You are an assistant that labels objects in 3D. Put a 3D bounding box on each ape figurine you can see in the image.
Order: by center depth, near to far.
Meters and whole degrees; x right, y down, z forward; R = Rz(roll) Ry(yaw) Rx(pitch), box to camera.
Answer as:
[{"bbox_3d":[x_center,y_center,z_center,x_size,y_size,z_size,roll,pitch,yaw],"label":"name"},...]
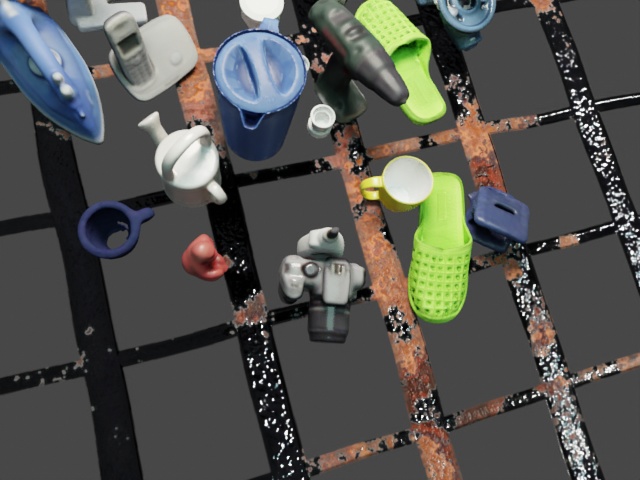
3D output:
[{"bbox_3d":[-0.188,0.026,0.933,0.076,0.092,0.078,0,78,-9],"label":"ape figurine"}]

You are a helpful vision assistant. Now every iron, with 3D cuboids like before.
[{"bbox_3d":[-0.442,-0.284,0.935,0.119,0.141,0.258,-36,85,-14],"label":"iron"}]

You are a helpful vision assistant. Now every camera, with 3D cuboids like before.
[{"bbox_3d":[0.002,0.099,0.943,0.143,0.100,0.137,6,77,-8],"label":"camera"}]

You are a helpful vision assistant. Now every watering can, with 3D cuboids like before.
[{"bbox_3d":[-0.216,-0.127,0.909,0.173,0.194,0.101,24,75,-3],"label":"watering can"}]

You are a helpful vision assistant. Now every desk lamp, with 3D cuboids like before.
[{"bbox_3d":[-0.407,-0.447,0.938,0.203,0.213,0.118,-12,80,-11],"label":"desk lamp"}]

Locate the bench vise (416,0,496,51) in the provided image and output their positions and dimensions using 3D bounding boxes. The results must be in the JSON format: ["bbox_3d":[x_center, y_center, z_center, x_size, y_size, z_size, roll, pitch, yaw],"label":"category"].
[{"bbox_3d":[0.247,-0.474,1.046,0.207,0.219,0.121,41,75,1],"label":"bench vise"}]

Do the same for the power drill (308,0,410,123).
[{"bbox_3d":[0.056,-0.287,0.981,0.076,0.208,0.229,-34,85,-14],"label":"power drill"}]

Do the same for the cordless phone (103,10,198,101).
[{"bbox_3d":[-0.282,-0.327,0.947,0.094,0.185,0.148,45,75,3],"label":"cordless phone"}]

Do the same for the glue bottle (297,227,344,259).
[{"bbox_3d":[0.009,0.003,0.928,0.078,0.173,0.037,1,78,-8],"label":"glue bottle"}]

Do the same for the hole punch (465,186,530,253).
[{"bbox_3d":[0.319,-0.044,1.030,0.108,0.091,0.101,23,75,-3],"label":"hole punch"}]

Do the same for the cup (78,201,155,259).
[{"bbox_3d":[-0.318,-0.014,0.920,0.118,0.095,0.091,-27,83,-13],"label":"cup"}]
